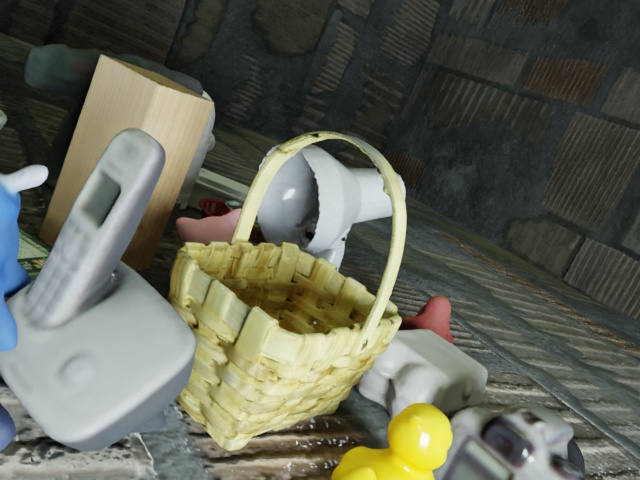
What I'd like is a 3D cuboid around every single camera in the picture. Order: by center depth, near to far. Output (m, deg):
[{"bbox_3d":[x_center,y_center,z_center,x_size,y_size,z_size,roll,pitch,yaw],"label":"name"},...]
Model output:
[{"bbox_3d":[0.187,0.196,0.479,0.137,0.101,0.142,12,18,-45],"label":"camera"}]

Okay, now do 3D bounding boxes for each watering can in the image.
[{"bbox_3d":[-0.231,-0.156,0.929,0.101,0.194,0.173,22,13,-9],"label":"watering can"}]

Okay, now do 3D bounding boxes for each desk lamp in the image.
[{"bbox_3d":[0.006,0.002,0.676,0.204,0.213,0.117,12,18,-46],"label":"desk lamp"}]

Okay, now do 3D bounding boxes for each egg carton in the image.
[{"bbox_3d":[0.110,0.147,0.611,0.107,0.069,0.151,34,15,36],"label":"egg carton"}]

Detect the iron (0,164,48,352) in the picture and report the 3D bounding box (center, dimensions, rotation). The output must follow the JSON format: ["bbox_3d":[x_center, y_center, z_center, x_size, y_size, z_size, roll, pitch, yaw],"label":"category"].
[{"bbox_3d":[-0.303,-0.017,0.338,0.259,0.141,0.118,18,14,-27],"label":"iron"}]

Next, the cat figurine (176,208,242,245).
[{"bbox_3d":[-0.096,0.027,0.606,0.127,0.118,0.067,25,12,4],"label":"cat figurine"}]

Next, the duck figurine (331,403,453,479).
[{"bbox_3d":[0.061,0.161,0.422,0.105,0.086,0.077,10,19,-48],"label":"duck figurine"}]

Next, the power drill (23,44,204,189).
[{"bbox_3d":[-0.299,-0.164,0.801,0.230,0.208,0.075,15,15,-36],"label":"power drill"}]

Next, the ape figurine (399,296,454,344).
[{"bbox_3d":[0.144,0.116,0.749,0.077,0.092,0.076,26,13,9],"label":"ape figurine"}]

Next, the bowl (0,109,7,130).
[{"bbox_3d":[-0.482,-0.148,0.697,0.167,0.075,0.167,23,12,-5],"label":"bowl"}]

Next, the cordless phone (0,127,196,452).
[{"bbox_3d":[-0.135,0.026,0.378,0.147,0.185,0.094,32,15,32],"label":"cordless phone"}]

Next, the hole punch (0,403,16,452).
[{"bbox_3d":[-0.208,0.072,0.268,0.108,0.091,0.101,30,13,23],"label":"hole punch"}]
